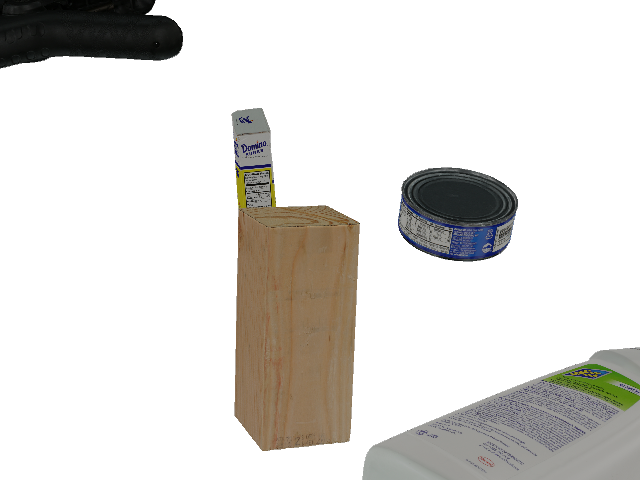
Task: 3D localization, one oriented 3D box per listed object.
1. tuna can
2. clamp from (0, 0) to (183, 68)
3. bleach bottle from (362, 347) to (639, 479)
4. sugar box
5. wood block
[{"bbox_3d":[0.101,-0.020,0.788,0.086,0.034,0.086,4,31,-3],"label":"tuna can"},{"bbox_3d":[-0.169,-0.130,0.641,0.171,0.039,0.120,-3,22,-6],"label":"clamp"},{"bbox_3d":[0.146,0.112,0.590,0.250,0.068,0.103,-16,25,-36],"label":"bleach bottle"},{"bbox_3d":[-0.079,-0.063,1.293,0.048,0.176,0.093,-9,25,-6],"label":"sugar box"},{"bbox_3d":[-0.024,0.078,0.986,0.090,0.206,0.091,-2,13,-20],"label":"wood block"}]
